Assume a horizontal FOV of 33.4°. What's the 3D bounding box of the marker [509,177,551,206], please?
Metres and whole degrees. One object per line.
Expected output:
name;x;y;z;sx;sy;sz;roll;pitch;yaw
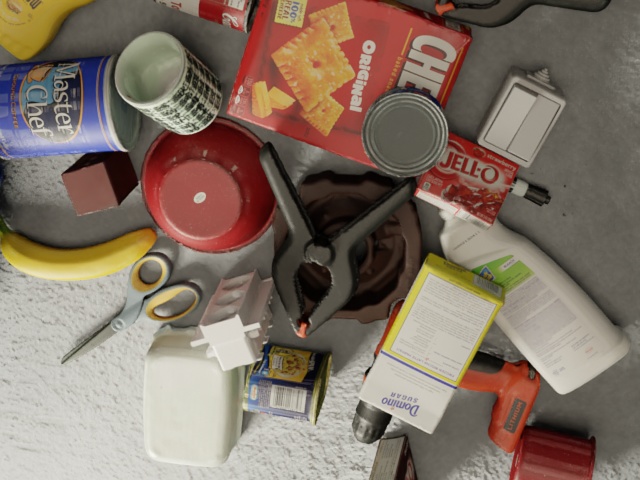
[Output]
marker;0.191;-0.066;1.144;0.121;0.020;0.020;23;111;-1

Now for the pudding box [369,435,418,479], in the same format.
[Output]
pudding box;0.087;0.293;1.235;0.039;0.113;0.090;-9;108;13

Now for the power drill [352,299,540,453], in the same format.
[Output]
power drill;0.142;0.176;1.215;0.187;0.057;0.184;19;111;1

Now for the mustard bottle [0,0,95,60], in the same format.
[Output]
mustard bottle;-0.272;-0.281;1.108;0.192;0.058;0.096;-37;100;17

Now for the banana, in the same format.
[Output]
banana;-0.284;0.014;1.226;0.198;0.037;0.070;4;112;6

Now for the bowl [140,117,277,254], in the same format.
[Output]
bowl;-0.126;-0.052;1.172;0.162;0.055;0.162;2;109;6

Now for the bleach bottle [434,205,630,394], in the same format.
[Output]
bleach bottle;0.220;0.044;1.157;0.103;0.068;0.251;-38;98;16

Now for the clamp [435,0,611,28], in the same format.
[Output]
clamp;0.202;-0.254;1.066;0.172;0.039;0.120;-27;99;19

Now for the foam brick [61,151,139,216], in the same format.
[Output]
foam brick;-0.240;-0.067;1.170;0.053;0.078;0.051;-14;109;12

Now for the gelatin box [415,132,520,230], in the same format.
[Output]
gelatin box;0.152;-0.063;1.111;0.089;0.030;0.073;27;77;0

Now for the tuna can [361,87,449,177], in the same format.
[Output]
tuna can;0.085;-0.108;1.060;0.086;0.033;0.086;2;110;5

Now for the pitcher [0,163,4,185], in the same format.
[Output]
pitcher;-0.429;0.023;1.197;0.145;0.149;0.243;10;114;-8

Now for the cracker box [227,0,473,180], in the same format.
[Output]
cracker box;0.028;-0.174;1.099;0.213;0.072;0.164;20;111;-1

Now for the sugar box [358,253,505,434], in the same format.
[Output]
sugar box;0.119;0.112;1.145;0.093;0.048;0.176;27;113;3

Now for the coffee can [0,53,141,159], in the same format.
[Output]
coffee can;-0.273;-0.141;1.134;0.140;0.102;0.103;-3;109;9

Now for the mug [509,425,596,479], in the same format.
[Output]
mug;0.262;0.266;1.223;0.081;0.093;0.117;13;147;8

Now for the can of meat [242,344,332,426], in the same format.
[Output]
can of meat;-0.036;0.161;1.212;0.084;0.102;0.057;9;110;6

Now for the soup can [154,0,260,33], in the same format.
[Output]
soup can;-0.112;-0.260;1.089;0.102;0.068;0.068;18;111;1

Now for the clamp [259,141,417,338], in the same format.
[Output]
clamp;-0.007;0.001;1.125;0.164;0.036;0.210;20;112;2

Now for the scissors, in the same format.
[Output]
scissors;-0.236;0.078;1.253;0.202;0.016;0.096;-18;105;13
